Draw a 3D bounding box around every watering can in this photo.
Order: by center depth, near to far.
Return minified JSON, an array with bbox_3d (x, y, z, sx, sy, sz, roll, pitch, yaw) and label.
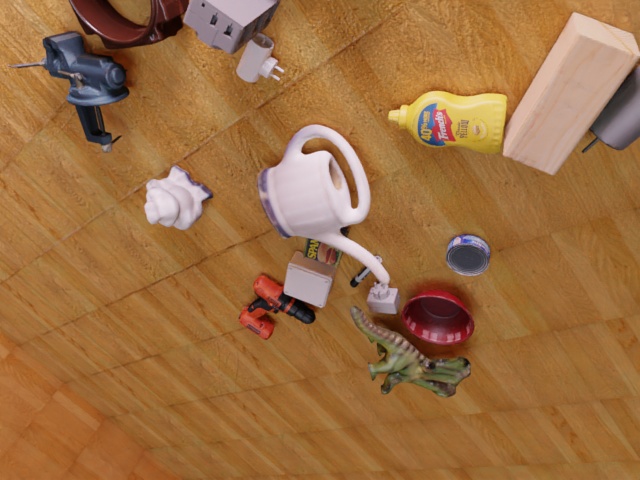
[{"bbox_3d":[0.003,-0.052,1.034,0.223,0.105,0.345,-13,102,27],"label":"watering can"}]

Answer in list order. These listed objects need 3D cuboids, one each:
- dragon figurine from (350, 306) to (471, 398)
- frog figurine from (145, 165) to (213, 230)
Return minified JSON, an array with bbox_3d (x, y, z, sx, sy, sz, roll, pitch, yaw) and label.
[{"bbox_3d":[0.232,0.276,1.219,0.242,0.125,0.401,-2,141,23],"label":"dragon figurine"},{"bbox_3d":[-0.338,-0.076,1.159,0.122,0.163,0.135,-15,121,35],"label":"frog figurine"}]
